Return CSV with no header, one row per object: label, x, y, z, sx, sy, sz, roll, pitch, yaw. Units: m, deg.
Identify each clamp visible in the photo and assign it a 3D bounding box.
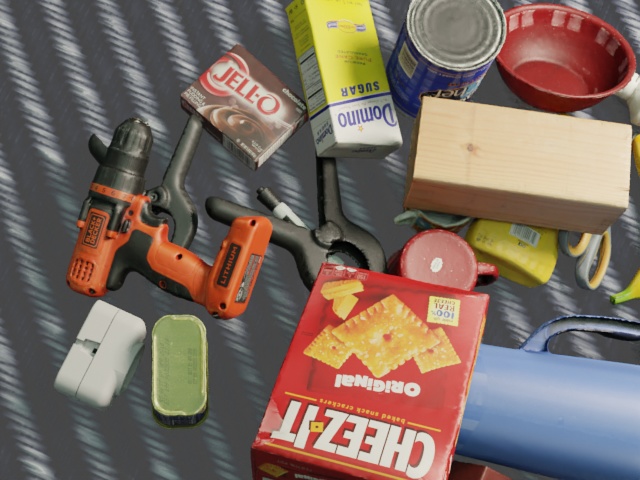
clamp,-0.180,-0.045,1.106,0.120,0.039,0.171,-4,77,8
clamp,-0.007,0.001,1.086,0.164,0.036,0.210,-24,70,-26

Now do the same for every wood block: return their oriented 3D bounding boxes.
wood block,0.194,-0.073,1.063,0.206,0.090,0.091,9,72,0

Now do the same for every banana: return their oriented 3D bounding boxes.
banana,0.361,-0.018,1.151,0.069,0.037,0.198,16,73,-13

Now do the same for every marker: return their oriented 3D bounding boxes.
marker,-0.022,-0.012,1.122,0.020,0.020,0.121,-42,82,-15

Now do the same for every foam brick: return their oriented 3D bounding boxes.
foam brick,0.162,0.253,1.033,0.078,0.053,0.051,30,72,-26

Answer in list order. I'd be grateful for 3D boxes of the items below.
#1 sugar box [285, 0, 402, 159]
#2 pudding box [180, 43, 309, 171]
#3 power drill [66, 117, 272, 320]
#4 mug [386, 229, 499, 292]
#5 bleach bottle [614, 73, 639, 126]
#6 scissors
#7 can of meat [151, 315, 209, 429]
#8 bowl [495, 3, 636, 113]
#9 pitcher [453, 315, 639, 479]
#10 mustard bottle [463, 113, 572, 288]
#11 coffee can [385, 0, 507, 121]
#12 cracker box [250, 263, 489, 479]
sugar box,0.026,-0.176,1.144,0.093,0.048,0.176,-2,70,-36
pudding box,-0.080,-0.142,1.143,0.113,0.039,0.090,42,73,6
power drill,-0.145,-0.013,1.046,0.188,0.057,0.184,18,92,16
mug,0.125,0.038,1.090,0.117,0.081,0.093,0,74,-6
bleach bottle,0.434,-0.104,1.174,0.251,0.068,0.102,32,72,6
scissors,0.299,-0.047,1.143,0.096,0.016,0.201,30,69,-40
can of meat,-0.137,0.128,1.036,0.057,0.084,0.102,-1,74,-7
bowl,0.257,-0.189,1.166,0.162,0.055,0.162,4,48,-5
pitcher,0.233,0.161,1.044,0.243,0.145,0.149,11,37,0
mustard bottle,0.229,-0.053,1.138,0.096,0.058,0.191,27,73,-6
coffee can,0.129,-0.196,1.127,0.102,0.140,0.103,2,74,-6
cracker box,0.049,0.129,0.948,0.164,0.072,0.213,12,50,12
